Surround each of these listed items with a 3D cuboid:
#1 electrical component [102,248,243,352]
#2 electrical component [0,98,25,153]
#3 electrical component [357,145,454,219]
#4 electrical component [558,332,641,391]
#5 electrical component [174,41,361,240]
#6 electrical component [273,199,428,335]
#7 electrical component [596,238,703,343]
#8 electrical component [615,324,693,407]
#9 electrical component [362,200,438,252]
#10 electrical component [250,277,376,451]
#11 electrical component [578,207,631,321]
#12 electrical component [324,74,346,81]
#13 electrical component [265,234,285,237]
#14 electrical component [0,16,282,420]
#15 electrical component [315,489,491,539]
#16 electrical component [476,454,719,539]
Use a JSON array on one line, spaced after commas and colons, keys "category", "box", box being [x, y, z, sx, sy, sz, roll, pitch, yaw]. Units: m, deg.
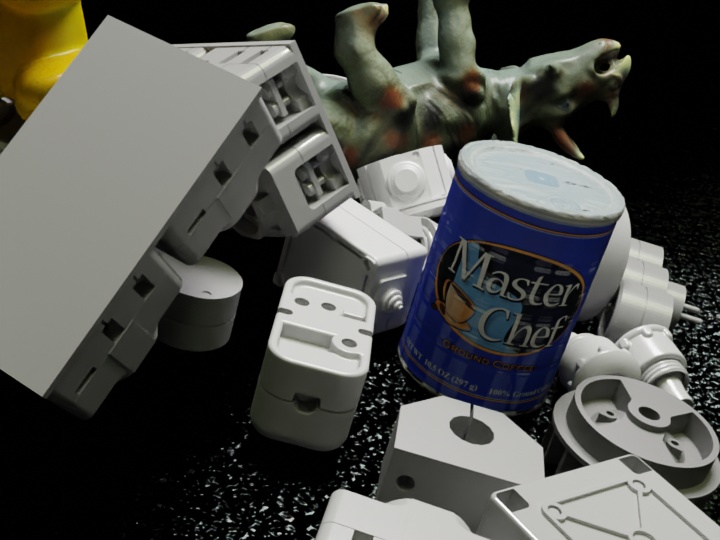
[{"category": "electrical component", "box": [-0.136, -0.009, 0.637, 0.138, 0.073, 0.052, 18, 26, 3]}, {"category": "electrical component", "box": [-0.252, -0.070, 0.704, 0.105, 0.060, 0.186, 20, 26, 8]}, {"category": "electrical component", "box": [0.037, -0.061, 0.825, 0.080, 0.051, 0.080, -16, 0, 0]}, {"category": "electrical component", "box": [0.149, 0.062, 0.699, 0.048, 0.048, 0.062, 6, 21, -20]}, {"category": "electrical component", "box": [-0.096, -0.087, 0.704, 0.060, 0.105, 0.186, -38, 29, -27]}, {"category": "electrical component", "box": [0.000, 0.000, 0.711, 0.061, 0.061, 0.096, -13, 39, -45]}, {"category": "electrical component", "box": [0.219, 0.024, 0.802, 0.074, 0.052, 0.138, 18, 26, 3]}, {"category": "electrical component", "box": [0.197, 0.070, 0.710, 0.048, 0.048, 0.062, 4, 35, -24]}, {"category": "electrical component", "box": [0.030, -0.016, 0.768, 0.055, 0.048, 0.066, 5, 69, -36]}, {"category": "electrical component", "box": [-0.026, 0.053, 0.595, 0.054, 0.059, 0.095, 15, 26, -3]}, {"category": "electrical component", "box": [0.152, -0.014, 0.782, 0.060, 0.108, 0.108, 13, 26, -21]}, {"category": "electrical component", "box": [-0.037, -0.137, 0.983, 0.099, 0.064, 0.099, 2, 35, -1]}, {"category": "electrical component", "box": [-0.065, -0.066, 0.797, 0.042, 0.081, 0.064, 1, 8, -28]}, {"category": "electrical component", "box": [-0.137, -0.028, 0.569, 0.105, 0.186, 0.060, 28, -14, 21]}, {"category": "electrical component", "box": [0.021, 0.138, 0.467, 0.089, 0.050, 0.055, 18, 27, 3]}, {"category": "electrical component", "box": [0.123, 0.147, 0.502, 0.109, 0.056, 0.109, -5, 34, -37]}]
